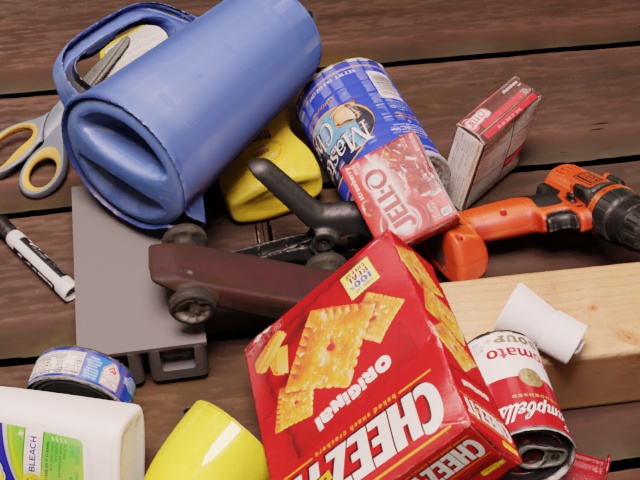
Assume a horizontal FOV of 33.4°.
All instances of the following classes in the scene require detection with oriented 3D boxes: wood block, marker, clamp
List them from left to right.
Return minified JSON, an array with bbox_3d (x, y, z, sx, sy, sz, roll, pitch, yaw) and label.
[{"bbox_3d":[-0.267,0.015,0.990,0.121,0.020,0.020,39,60,25],"label":"marker"},{"bbox_3d":[-0.006,0.001,0.972,0.171,0.120,0.039,22,36,-13],"label":"clamp"},{"bbox_3d":[0.174,0.088,0.899,0.206,0.091,0.090,-6,52,-6],"label":"wood block"}]

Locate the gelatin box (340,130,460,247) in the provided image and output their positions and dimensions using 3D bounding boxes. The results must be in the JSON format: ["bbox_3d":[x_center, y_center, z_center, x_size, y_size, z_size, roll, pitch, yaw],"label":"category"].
[{"bbox_3d":[0.069,-0.039,0.922,0.073,0.030,0.089,-28,73,10],"label":"gelatin box"}]

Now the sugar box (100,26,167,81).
[{"bbox_3d":[-0.173,-0.143,1.081,0.093,0.048,0.176,-24,53,18],"label":"sugar box"}]

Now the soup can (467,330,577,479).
[{"bbox_3d":[0.140,0.124,0.783,0.068,0.068,0.102,-4,38,-4],"label":"soup can"}]

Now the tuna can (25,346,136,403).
[{"bbox_3d":[-0.193,0.123,0.865,0.086,0.086,0.033,8,50,5],"label":"tuna can"}]

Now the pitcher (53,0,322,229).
[{"bbox_3d":[-0.110,-0.137,0.950,0.145,0.149,0.242,18,47,28],"label":"pitcher"}]

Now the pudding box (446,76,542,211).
[{"bbox_3d":[0.160,-0.090,1.023,0.039,0.113,0.089,40,60,22],"label":"pudding box"}]

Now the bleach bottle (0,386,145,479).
[{"bbox_3d":[-0.266,0.164,0.836,0.251,0.102,0.068,5,12,11],"label":"bleach bottle"}]

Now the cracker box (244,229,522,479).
[{"bbox_3d":[0.033,0.116,0.787,0.164,0.072,0.214,-40,35,17],"label":"cracker box"}]

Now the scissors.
[{"bbox_3d":[-0.247,-0.117,1.068,0.201,0.016,0.096,-38,69,-9],"label":"scissors"}]

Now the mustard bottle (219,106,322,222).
[{"bbox_3d":[-0.073,-0.109,1.068,0.096,0.058,0.192,-21,54,-6],"label":"mustard bottle"}]

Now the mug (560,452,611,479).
[{"bbox_3d":[0.167,0.209,0.814,0.081,0.093,0.117,15,88,16],"label":"mug"}]

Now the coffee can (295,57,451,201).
[{"bbox_3d":[0.049,-0.092,1.029,0.102,0.103,0.140,-18,54,-15],"label":"coffee can"}]

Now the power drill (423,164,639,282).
[{"bbox_3d":[0.197,-0.010,0.957,0.187,0.057,0.184,-13,19,-11],"label":"power drill"}]
